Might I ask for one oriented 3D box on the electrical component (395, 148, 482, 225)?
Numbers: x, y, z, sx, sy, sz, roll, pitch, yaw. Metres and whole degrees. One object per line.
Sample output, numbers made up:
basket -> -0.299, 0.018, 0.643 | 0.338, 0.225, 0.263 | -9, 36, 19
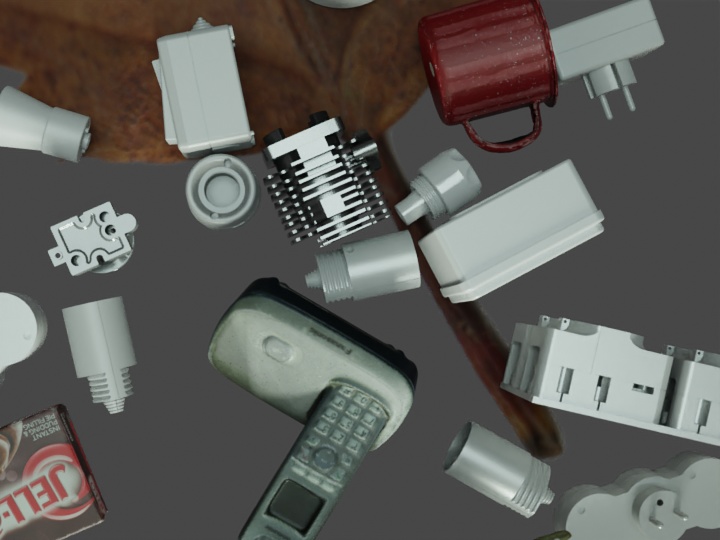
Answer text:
electrical component -> 0.055, -0.057, 0.795 | 0.062, 0.043, 0.043 | -35, 92, -3

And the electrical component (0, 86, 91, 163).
electrical component -> -0.228, -0.102, 0.775 | 0.065, 0.044, 0.044 | 16, 88, -9

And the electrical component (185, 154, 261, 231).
electrical component -> -0.100, -0.057, 0.781 | 0.055, 0.047, 0.055 | 0, 89, -4

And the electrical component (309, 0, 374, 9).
electrical component -> -0.010, -0.245, 0.793 | 0.099, 0.064, 0.099 | -1, 93, -18

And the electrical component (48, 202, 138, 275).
electrical component -> -0.188, -0.021, 0.769 | 0.066, 0.055, 0.048 | -24, 91, -4

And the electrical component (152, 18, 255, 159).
electrical component -> -0.115, -0.132, 0.773 | 0.061, 0.062, 0.096 | -12, 90, -5

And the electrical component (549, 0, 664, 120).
electrical component -> 0.183, -0.151, 0.803 | 0.083, 0.047, 0.075 | -20, 91, -4

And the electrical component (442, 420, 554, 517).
electrical component -> 0.107, 0.150, 0.796 | 0.081, 0.043, 0.043 | 30, 87, -4

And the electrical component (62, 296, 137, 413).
electrical component -> -0.184, 0.063, 0.775 | 0.043, 0.043, 0.081 | -13, 90, -4

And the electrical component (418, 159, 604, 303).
electrical component -> 0.104, -0.025, 0.766 | 0.109, 0.109, 0.056 | -28, 89, -4

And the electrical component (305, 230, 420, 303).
electrical component -> 0.000, 0.000, 0.790 | 0.081, 0.043, 0.043 | -12, 90, -4

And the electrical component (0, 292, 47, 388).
electrical component -> -0.283, 0.073, 0.752 | 0.052, 0.074, 0.138 | 43, 87, -3

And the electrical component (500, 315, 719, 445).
electrical component -> 0.207, 0.081, 0.774 | 0.186, 0.105, 0.060 | 13, 88, -4

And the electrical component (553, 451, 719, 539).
electrical component -> 0.217, 0.177, 0.789 | 0.138, 0.074, 0.052 | -16, 91, -4
